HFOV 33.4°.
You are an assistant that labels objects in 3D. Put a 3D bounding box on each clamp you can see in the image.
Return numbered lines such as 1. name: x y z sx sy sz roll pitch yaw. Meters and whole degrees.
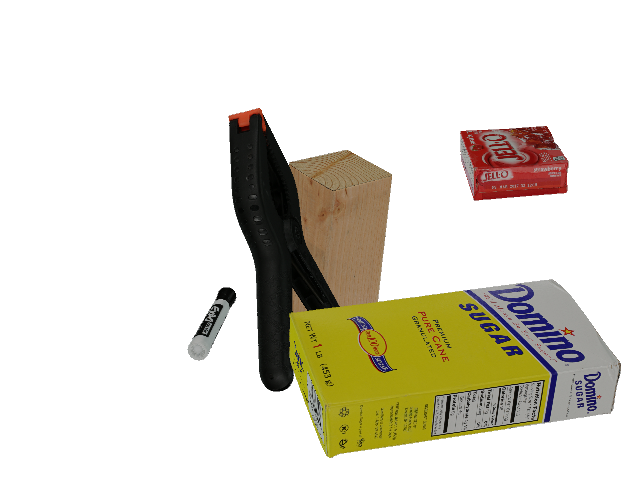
1. clamp: -0.031 0.000 0.850 0.036 0.210 0.164 -11 3 17

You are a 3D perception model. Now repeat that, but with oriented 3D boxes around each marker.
1. marker: -0.101 0.076 1.014 0.020 0.020 0.121 0 23 10

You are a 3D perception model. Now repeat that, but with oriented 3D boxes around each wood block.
1. wood block: 0.015 0.009 1.272 0.090 0.206 0.090 -15 33 -33

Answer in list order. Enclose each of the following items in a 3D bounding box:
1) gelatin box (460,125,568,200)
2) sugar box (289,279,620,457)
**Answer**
1. gelatin box: 0.153 -0.064 0.854 0.073 0.030 0.089 -3 25 2
2. sugar box: 0.076 0.072 0.635 0.176 0.048 0.093 -9 34 -11
